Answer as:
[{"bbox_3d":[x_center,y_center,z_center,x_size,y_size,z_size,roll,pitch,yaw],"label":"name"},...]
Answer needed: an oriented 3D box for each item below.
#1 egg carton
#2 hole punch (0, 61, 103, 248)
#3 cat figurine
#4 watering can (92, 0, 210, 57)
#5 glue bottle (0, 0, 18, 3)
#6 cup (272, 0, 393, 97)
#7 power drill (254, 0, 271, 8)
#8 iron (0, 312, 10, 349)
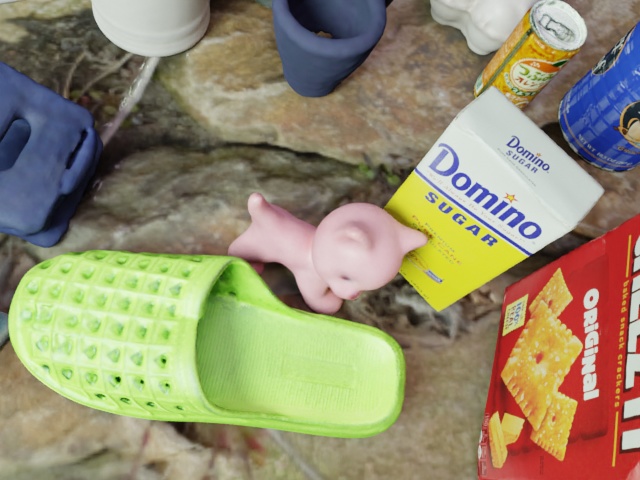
[{"bbox_3d":[0.180,-0.260,0.574,0.107,0.069,0.150,40,66,5],"label":"egg carton"},{"bbox_3d":[-0.213,-0.063,0.395,0.101,0.091,0.109,17,66,-6],"label":"hole punch"},{"bbox_3d":[0.004,0.001,0.405,0.128,0.117,0.067,24,66,-3],"label":"cat figurine"},{"bbox_3d":[-0.137,-0.235,0.423,0.173,0.194,0.101,-35,80,-22],"label":"watering can"},{"bbox_3d":[-0.249,-0.248,0.414,0.078,0.173,0.037,-25,76,-20],"label":"glue bottle"},{"bbox_3d":[0.010,-0.173,0.487,0.118,0.095,0.091,-32,79,-22],"label":"cup"},{"bbox_3d":[-0.012,-0.305,0.472,0.230,0.208,0.075,-34,79,-22],"label":"power drill"},{"bbox_3d":[-0.313,0.070,0.293,0.259,0.141,0.118,-19,74,-19],"label":"iron"}]
